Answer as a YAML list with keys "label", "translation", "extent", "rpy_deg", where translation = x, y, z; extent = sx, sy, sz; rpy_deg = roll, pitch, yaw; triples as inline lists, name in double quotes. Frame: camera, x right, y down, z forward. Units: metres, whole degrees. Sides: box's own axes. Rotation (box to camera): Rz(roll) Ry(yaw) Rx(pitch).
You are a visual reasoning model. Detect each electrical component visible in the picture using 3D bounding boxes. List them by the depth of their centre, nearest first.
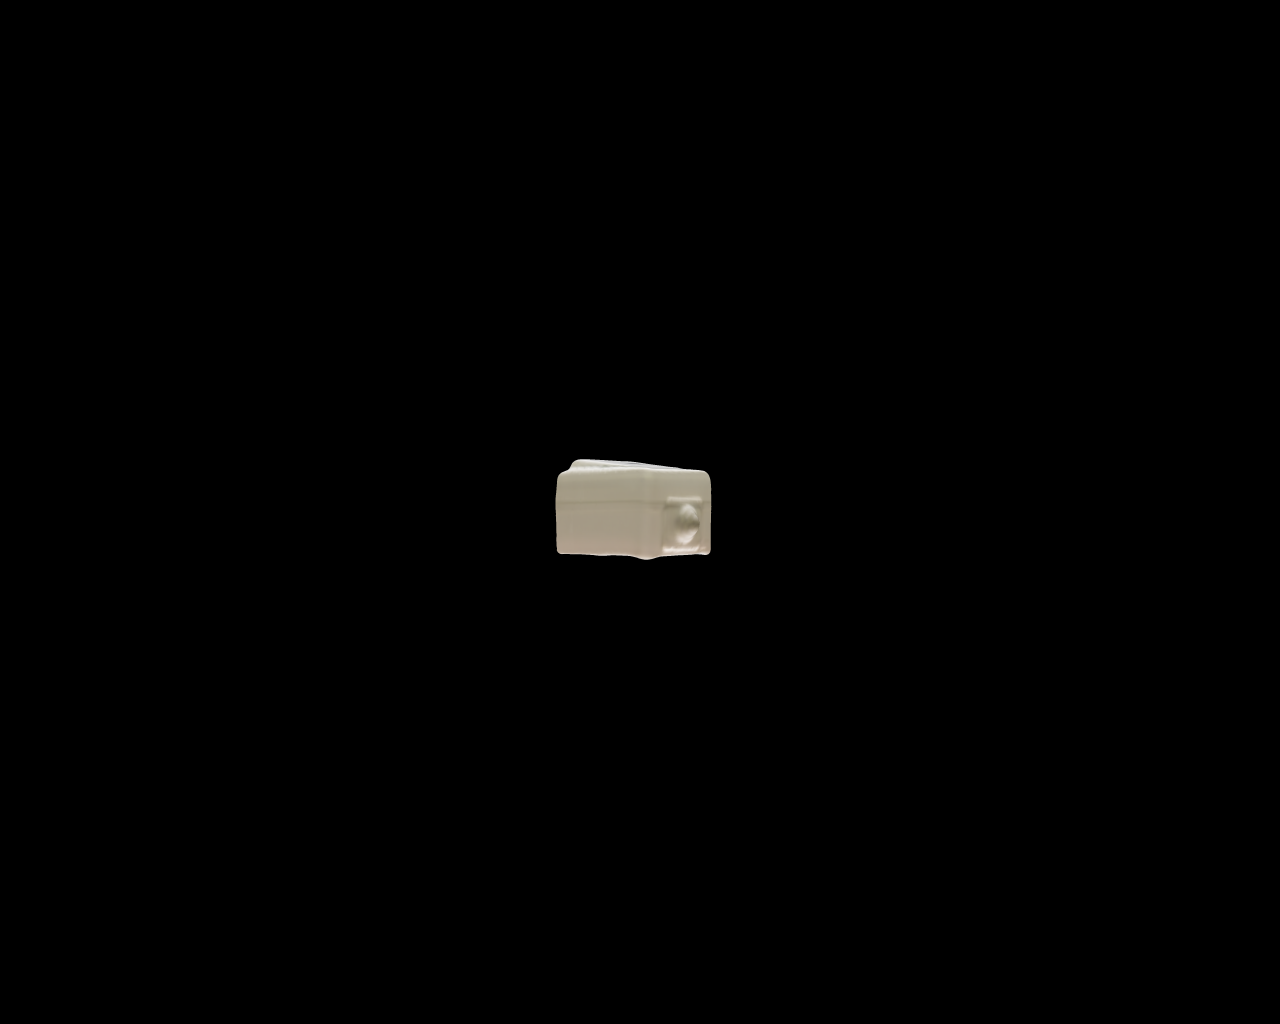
- label: "electrical component"
  translation: [0.001, -0.003, 0.650]
  extent: [0.096, 0.061, 0.062]
  rpy_deg: [0, 0, 44]
